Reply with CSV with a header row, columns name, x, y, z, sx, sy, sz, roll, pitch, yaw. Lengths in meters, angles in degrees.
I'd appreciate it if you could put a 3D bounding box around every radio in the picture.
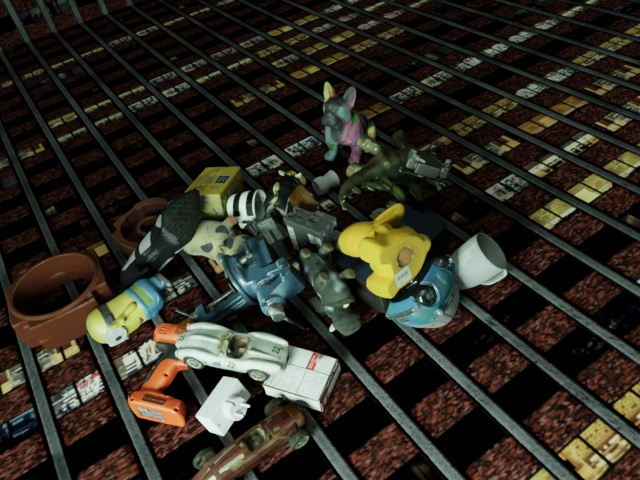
name,x,y,z,sx,sy,sz,roll,pitch,yaw
radio,0.146,0.031,1.097,0.131,0.073,0.229,27,53,35

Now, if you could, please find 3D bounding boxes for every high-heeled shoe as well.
name,x,y,z,sx,sy,sz,roll,pitch,yaw
high-heeled shoe,-0.350,0.000,1.184,0.145,0.086,0.249,-17,38,56

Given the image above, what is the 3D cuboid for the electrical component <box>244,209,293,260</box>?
name,x,y,z,sx,sy,sz,roll,pitch,yaw
electrical component,-0.106,-0.001,1.190,0.075,0.048,0.119,-34,89,-25

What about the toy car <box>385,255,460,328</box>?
name,x,y,z,sx,sy,sz,roll,pitch,yaw
toy car,0.201,0.106,0.984,0.162,0.103,0.109,-48,12,-34

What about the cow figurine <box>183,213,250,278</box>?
name,x,y,z,sx,sy,sz,roll,pitch,yaw
cow figurine,-0.228,0.009,1.187,0.195,0.085,0.127,10,49,26

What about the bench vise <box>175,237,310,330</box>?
name,x,y,z,sx,sy,sz,roll,pitch,yaw
bench vise,-0.150,0.107,1.052,0.241,0.128,0.224,-34,54,6

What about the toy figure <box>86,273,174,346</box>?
name,x,y,z,sx,sy,sz,roll,pitch,yaw
toy figure,-0.383,0.138,1.088,0.089,0.082,0.180,25,56,29

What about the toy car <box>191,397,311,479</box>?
name,x,y,z,sx,sy,sz,roll,pitch,yaw
toy car,-0.110,0.329,0.851,0.202,0.053,0.089,-30,49,-20

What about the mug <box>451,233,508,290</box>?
name,x,y,z,sx,sy,sz,roll,pitch,yaw
mug,0.296,0.052,1.028,0.107,0.109,0.081,-40,35,36

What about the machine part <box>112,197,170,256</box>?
name,x,y,z,sx,sy,sz,roll,pitch,yaw
machine part,-0.400,-0.024,1.280,0.179,0.056,0.179,-5,45,5

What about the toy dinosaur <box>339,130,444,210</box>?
name,x,y,z,sx,sy,sz,roll,pitch,yaw
toy dinosaur,0.164,-0.162,1.230,0.199,0.104,0.471,32,41,32

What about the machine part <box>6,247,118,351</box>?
name,x,y,z,sx,sy,sz,roll,pitch,yaw
machine part,-0.547,0.117,1.140,0.201,0.087,0.201,-28,46,-15

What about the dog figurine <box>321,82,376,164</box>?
name,x,y,z,sx,sy,sz,roll,pitch,yaw
dog figurine,0.070,-0.308,1.363,0.109,0.219,0.191,21,52,25

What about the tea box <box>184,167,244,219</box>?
name,x,y,z,sx,sy,sz,roll,pitch,yaw
tea box,-0.257,-0.117,1.312,0.098,0.068,0.170,-1,29,10

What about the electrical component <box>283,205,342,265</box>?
name,x,y,z,sx,sy,sz,roll,pitch,yaw
electrical component,-0.002,-0.003,1.131,0.134,0.114,0.058,24,57,31

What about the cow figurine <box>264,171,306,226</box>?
name,x,y,z,sx,sy,sz,roll,pitch,yaw
cow figurine,-0.084,-0.118,1.280,0.068,0.098,0.167,3,47,19

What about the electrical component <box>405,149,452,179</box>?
name,x,y,z,sx,sy,sz,roll,pitch,yaw
electrical component,0.235,-0.164,1.149,0.102,0.045,0.078,19,37,-3

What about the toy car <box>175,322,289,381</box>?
name,x,y,z,sx,sy,sz,roll,pitch,yaw
toy car,-0.154,0.191,0.937,0.202,0.056,0.073,9,46,8

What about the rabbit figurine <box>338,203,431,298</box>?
name,x,y,z,sx,sy,sz,roll,pitch,yaw
rabbit figurine,0.109,0.002,1.001,0.162,0.121,0.173,-44,33,-21

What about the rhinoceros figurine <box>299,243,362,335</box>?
name,x,y,z,sx,sy,sz,roll,pitch,yaw
rhinoceros figurine,0.016,0.094,1.024,0.073,0.112,0.190,-12,51,-31
